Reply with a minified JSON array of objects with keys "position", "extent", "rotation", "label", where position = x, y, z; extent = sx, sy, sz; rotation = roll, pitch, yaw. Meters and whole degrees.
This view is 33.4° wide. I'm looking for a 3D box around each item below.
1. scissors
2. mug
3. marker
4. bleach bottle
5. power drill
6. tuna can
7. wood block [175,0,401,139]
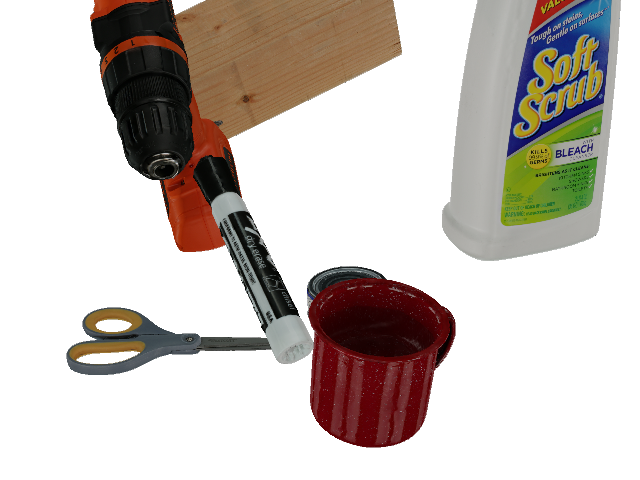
[{"position":[-0.131,0.084,0.972],"extent":[0.201,0.016,0.096],"rotation":[-8,34,-16],"label":"scissors"},{"position":[0.045,0.081,0.726],"extent":[0.117,0.081,0.093],"rotation":[-20,39,-34],"label":"mug"},{"position":[-0.035,0.005,0.518],"extent":[0.020,0.121,0.020],"rotation":[-20,-31,-13],"label":"marker"},{"position":[0.128,-0.115,0.639],"extent":[0.102,0.251,0.068],"rotation":[-11,30,-15],"label":"bleach bottle"},{"position":[-0.096,-0.073,0.697],"extent":[0.057,0.184,0.187],"rotation":[-14,-35,0],"label":"power drill"},{"position":[0.029,0.059,1.093],"extent":[0.086,0.034,0.086],"rotation":[-2,25,1],"label":"tuna can"},{"position":[-0.040,-0.181,0.975],"extent":[0.206,0.090,0.091],"rotation":[-27,-38,-8],"label":"wood block"}]
